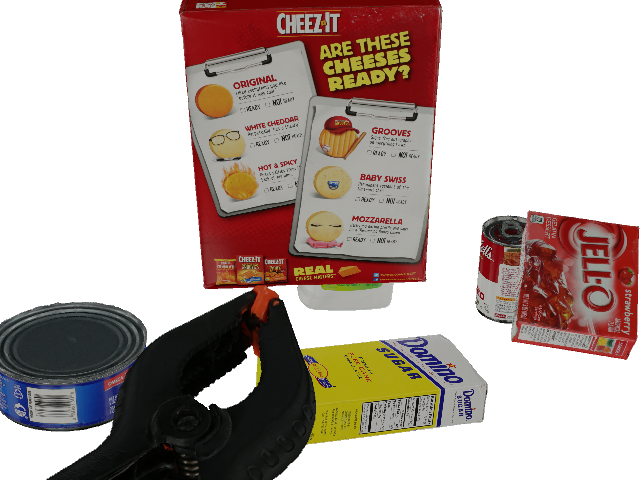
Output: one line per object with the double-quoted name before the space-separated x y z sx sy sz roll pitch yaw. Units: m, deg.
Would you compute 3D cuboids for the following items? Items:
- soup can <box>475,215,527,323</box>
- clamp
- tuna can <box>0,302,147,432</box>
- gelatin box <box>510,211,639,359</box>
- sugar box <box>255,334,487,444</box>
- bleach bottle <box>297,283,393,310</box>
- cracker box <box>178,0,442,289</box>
"soup can" 0.210 0.032 1.188 0.068 0.102 0.068 0 30 0
"clamp" -0.042 0.086 0.400 0.120 0.039 0.171 24 49 17
"tuna can" -0.138 0.068 0.587 0.086 0.034 0.086 1 25 -1
"gelatin box" 0.163 0.027 0.679 0.073 0.089 0.030 9 -34 7
"sugar box" 0.042 0.124 0.904 0.176 0.048 0.093 -7 26 -18
"bleach bottle" 0.033 -0.054 1.076 0.102 0.251 0.068 0 24 -7
"cracker box" -0.005 -0.071 0.737 0.164 0.214 0.072 -2 34 -1
